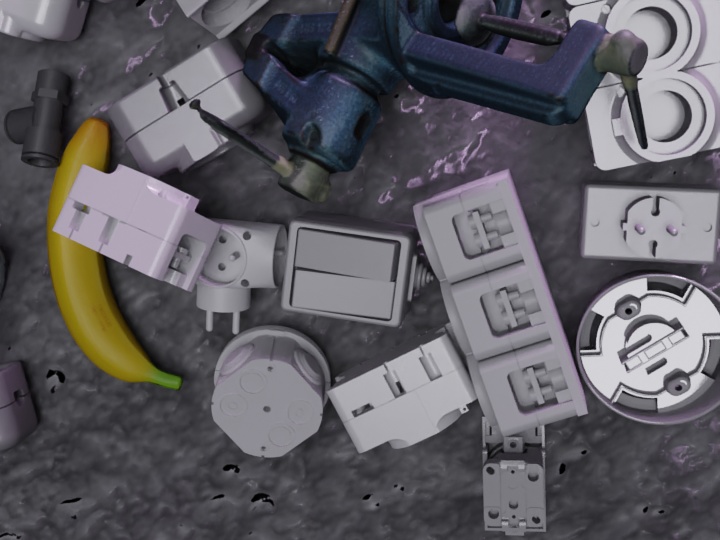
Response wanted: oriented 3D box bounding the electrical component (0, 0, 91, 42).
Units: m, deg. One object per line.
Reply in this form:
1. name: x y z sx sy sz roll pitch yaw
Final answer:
1. electrical component: -0.230 -0.189 0.715 0.095 0.053 0.059 21 102 5

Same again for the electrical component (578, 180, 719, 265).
1. electrical component: 0.181 -0.028 0.668 0.083 0.075 0.047 3 100 8

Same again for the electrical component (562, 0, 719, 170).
1. electrical component: 0.175 -0.144 0.657 0.089 0.061 0.150 -11 97 10

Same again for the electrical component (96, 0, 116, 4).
1. electrical component: -0.161 -0.220 0.674 0.059 0.054 0.095 21 61 -30

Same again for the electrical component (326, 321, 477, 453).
1. electrical component: 0.032 0.082 0.722 0.089 0.050 0.055 -27 94 12

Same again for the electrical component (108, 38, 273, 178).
1. electrical component: -0.109 -0.103 0.711 0.095 0.053 0.059 -29 94 12

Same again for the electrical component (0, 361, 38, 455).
1. electrical component: -0.286 0.107 0.772 0.095 0.053 0.059 -12 97 10

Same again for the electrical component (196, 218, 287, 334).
1. electrical component: -0.092 0.005 0.731 0.077 0.044 0.079 6 103 8

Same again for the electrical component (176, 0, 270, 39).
1. electrical component: -0.067 -0.213 0.681 0.121 0.079 0.063 -37 70 12

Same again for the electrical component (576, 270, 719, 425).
1. electrical component: 0.188 0.047 0.686 0.099 0.064 0.099 1 99 8

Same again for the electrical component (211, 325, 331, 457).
1. electrical component: -0.061 0.082 0.729 0.080 0.051 0.080 0 111 1

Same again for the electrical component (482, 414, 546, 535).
1. electrical component: 0.103 0.139 0.714 0.042 0.064 0.081 -2 98 8

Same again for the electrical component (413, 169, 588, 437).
1. electrical component: 0.089 0.019 0.683 0.062 0.089 0.150 -19 96 11

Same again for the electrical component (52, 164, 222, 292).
1. electrical component: -0.141 -0.031 0.689 0.089 0.050 0.055 23 87 27

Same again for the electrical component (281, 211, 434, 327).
1. electrical component: 0.000 0.000 0.708 0.096 0.061 0.061 8 100 7
